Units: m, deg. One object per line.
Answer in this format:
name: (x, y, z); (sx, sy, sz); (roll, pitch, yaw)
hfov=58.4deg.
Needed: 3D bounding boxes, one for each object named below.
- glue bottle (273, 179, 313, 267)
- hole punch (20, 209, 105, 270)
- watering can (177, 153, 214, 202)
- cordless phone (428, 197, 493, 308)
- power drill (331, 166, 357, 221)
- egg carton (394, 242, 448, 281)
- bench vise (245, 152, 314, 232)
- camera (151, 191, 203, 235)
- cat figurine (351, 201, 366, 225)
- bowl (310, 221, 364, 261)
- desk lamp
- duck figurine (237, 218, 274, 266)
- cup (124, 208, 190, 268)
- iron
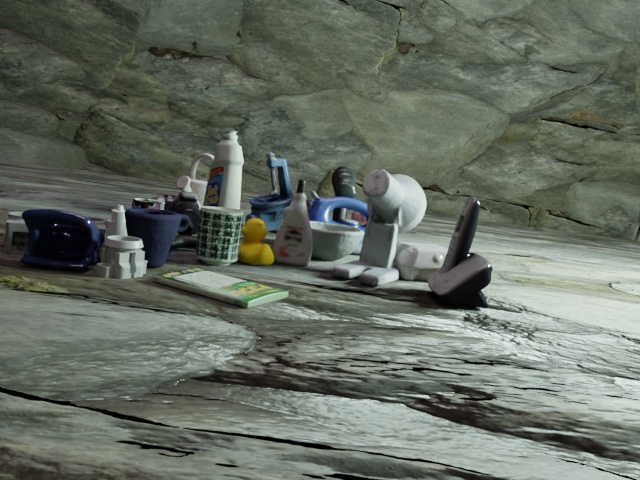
glue bottle: (-0.048, -0.036, 1.151); (0.078, 0.173, 0.037); (7, 8, 0)
hole punch: (-0.400, -0.006, 0.892); (0.108, 0.091, 0.101); (7, 8, -5)
watering can: (-0.323, -0.140, 1.570); (0.101, 0.194, 0.173); (8, 8, 2)
cordless phone: (0.254, 0.018, 1.007); (0.094, 0.185, 0.147); (7, 8, -3)
power drill: (0.056, -0.099, 1.585); (0.075, 0.208, 0.229); (7, 8, -5)
egg carton: (0.217, 0.046, 1.194); (0.151, 0.069, 0.107); (4, 8, -22)
bench vise: (-0.106, -0.127, 1.583); (0.121, 0.220, 0.208); (13, 10, 36)
camera: (-0.328, -0.062, 1.341); (0.143, 0.101, 0.136); (5, 8, -18)
cat figurine: (0.123, -0.052, 1.640); (0.067, 0.118, 0.128); (10, 8, 19)
bowl: (0.012, 0.005, 1.278); (0.167, 0.075, 0.167); (7, 8, -1)
desk lamp: (0.123, -0.030, 1.127); (0.117, 0.213, 0.204); (11, 9, 24)
duck figurine: (-0.127, 0.001, 1.127); (0.078, 0.086, 0.104); (2, 9, -34)
cup: (-0.276, -0.002, 0.973); (0.091, 0.095, 0.118); (14, 10, 40)
iron: (0.079, -0.040, 1.425); (0.259, 0.141, 0.118); (6, 8, -13)
